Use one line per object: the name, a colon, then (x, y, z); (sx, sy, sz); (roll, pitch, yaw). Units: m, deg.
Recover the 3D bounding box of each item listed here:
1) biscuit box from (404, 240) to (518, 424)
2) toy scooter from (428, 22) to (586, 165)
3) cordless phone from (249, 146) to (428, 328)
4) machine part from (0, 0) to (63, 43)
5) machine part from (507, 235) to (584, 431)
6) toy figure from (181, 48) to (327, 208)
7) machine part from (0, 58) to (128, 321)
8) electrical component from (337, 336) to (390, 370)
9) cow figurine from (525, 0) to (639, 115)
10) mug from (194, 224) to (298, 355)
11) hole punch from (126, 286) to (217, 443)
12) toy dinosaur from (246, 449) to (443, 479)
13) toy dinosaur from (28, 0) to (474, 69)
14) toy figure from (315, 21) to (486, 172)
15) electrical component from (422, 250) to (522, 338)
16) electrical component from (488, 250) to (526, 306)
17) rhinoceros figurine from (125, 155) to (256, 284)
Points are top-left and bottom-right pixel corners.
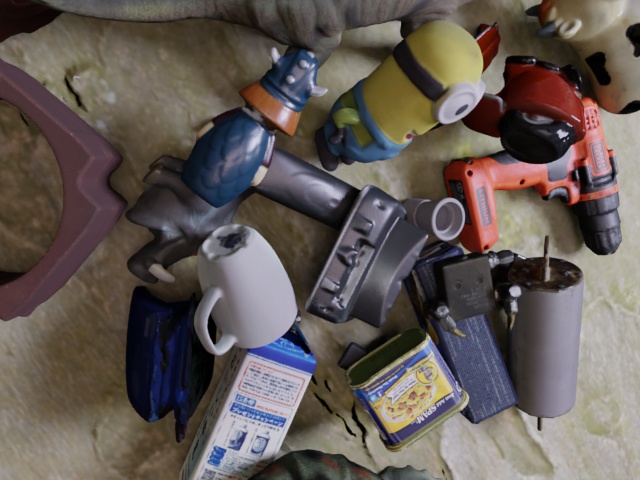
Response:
biscuit box: (0.155, 0.105, 0.609); (0.063, 0.059, 0.202); (-24, 101, -7)
toy scooter: (0.188, -0.160, 0.552); (0.184, 0.075, 0.135); (21, 73, 22)
cordless phone: (-0.002, -0.001, 0.534); (0.184, 0.089, 0.146); (25, 95, -24)
machine part: (-0.235, -0.226, 0.436); (0.179, 0.179, 0.056); (-37, 107, -3)
machine part: (0.249, 0.109, 0.600); (0.079, 0.079, 0.242); (-13, 113, -8)
toy figure: (-0.058, -0.099, 0.466); (0.154, 0.058, 0.064); (-49, 126, 4)
machine part: (-0.297, -0.045, 0.481); (0.201, 0.087, 0.201); (41, 96, -6)
electrical component: (0.071, 0.152, 0.607); (0.119, 0.048, 0.075); (29, 92, -12)
cow figurine: (0.300, -0.211, 0.557); (0.127, 0.085, 0.194); (-23, 131, 25)
mug: (-0.080, 0.045, 0.500); (0.109, 0.081, 0.107); (-46, 138, -33)
hole punch: (-0.155, 0.108, 0.531); (0.092, 0.116, 0.142); (8, 96, -3)
toy dinosaur: (0.019, 0.276, 0.532); (0.404, 0.192, 0.131); (36, 97, -22)
toy dinosaur: (-0.004, -0.216, 0.454); (0.471, 0.198, 0.105); (-18, 76, -13)
toy figure: (0.068, -0.129, 0.508); (0.089, 0.180, 0.082); (48, 44, -22)
electrical component: (0.156, 0.055, 0.547); (0.102, 0.045, 0.078); (-7, 100, -10)
electrical component: (0.230, 0.050, 0.633); (0.094, 0.021, 0.063); (22, 95, -15)
rhinoceros figurine: (-0.121, -0.039, 0.537); (0.190, 0.073, 0.112); (-44, 114, -4)
